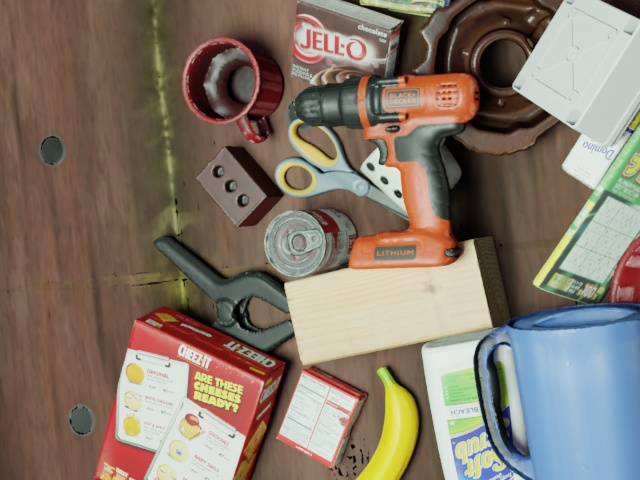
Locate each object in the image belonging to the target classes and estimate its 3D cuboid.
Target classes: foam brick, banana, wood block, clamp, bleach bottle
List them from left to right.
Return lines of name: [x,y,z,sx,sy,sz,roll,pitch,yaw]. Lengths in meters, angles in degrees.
clamp: [-0.105,0.090,1.209,0.210,0.036,0.164,9,99,24]
foam brick: [-0.089,-0.060,1.186,0.053,0.051,0.078,-45,77,17]
banana: [0.061,0.238,1.154,0.070,0.037,0.198,29,102,35]
wood block: [0.080,0.064,1.106,0.206,0.090,0.091,-13,87,22]
bleach bottle: [0.175,0.221,1.091,0.102,0.068,0.251,-12,93,9]

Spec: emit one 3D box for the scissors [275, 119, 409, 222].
scissors: [0.028,-0.048,1.159,0.202,0.016,0.096,47,110,14]

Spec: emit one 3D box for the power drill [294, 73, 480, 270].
power drill: [0.063,-0.066,1.027,0.185,0.057,0.188,-1,93,23]

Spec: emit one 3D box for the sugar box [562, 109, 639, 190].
sugar box: [0.296,-0.131,1.006,0.048,0.093,0.176,37,105,17]

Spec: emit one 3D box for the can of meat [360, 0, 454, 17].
can of meat: [0.096,-0.277,1.099,0.102,0.057,0.084,13,101,21]

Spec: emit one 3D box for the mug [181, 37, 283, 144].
mug: [-0.086,-0.160,1.163,0.093,0.081,0.117,-28,82,21]

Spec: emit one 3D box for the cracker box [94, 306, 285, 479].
cracker box: [-0.147,0.204,1.195,0.164,0.072,0.214,23,111,15]

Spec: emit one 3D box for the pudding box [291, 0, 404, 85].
pudding box: [0.027,-0.201,1.120,0.114,0.039,0.090,21,130,18]

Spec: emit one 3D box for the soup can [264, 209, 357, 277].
soup can: [-0.007,0.001,1.130,0.069,0.102,0.068,1,93,22]

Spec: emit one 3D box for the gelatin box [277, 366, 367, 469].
gelatin box: [0.002,0.194,1.176,0.073,0.030,0.089,25,102,20]

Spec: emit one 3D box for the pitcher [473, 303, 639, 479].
pitcher: [0.243,0.183,0.994,0.144,0.149,0.243,-8,94,-18]

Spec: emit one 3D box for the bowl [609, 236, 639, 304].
bowl: [0.346,0.065,0.994,0.162,0.055,0.162,-1,88,61]
